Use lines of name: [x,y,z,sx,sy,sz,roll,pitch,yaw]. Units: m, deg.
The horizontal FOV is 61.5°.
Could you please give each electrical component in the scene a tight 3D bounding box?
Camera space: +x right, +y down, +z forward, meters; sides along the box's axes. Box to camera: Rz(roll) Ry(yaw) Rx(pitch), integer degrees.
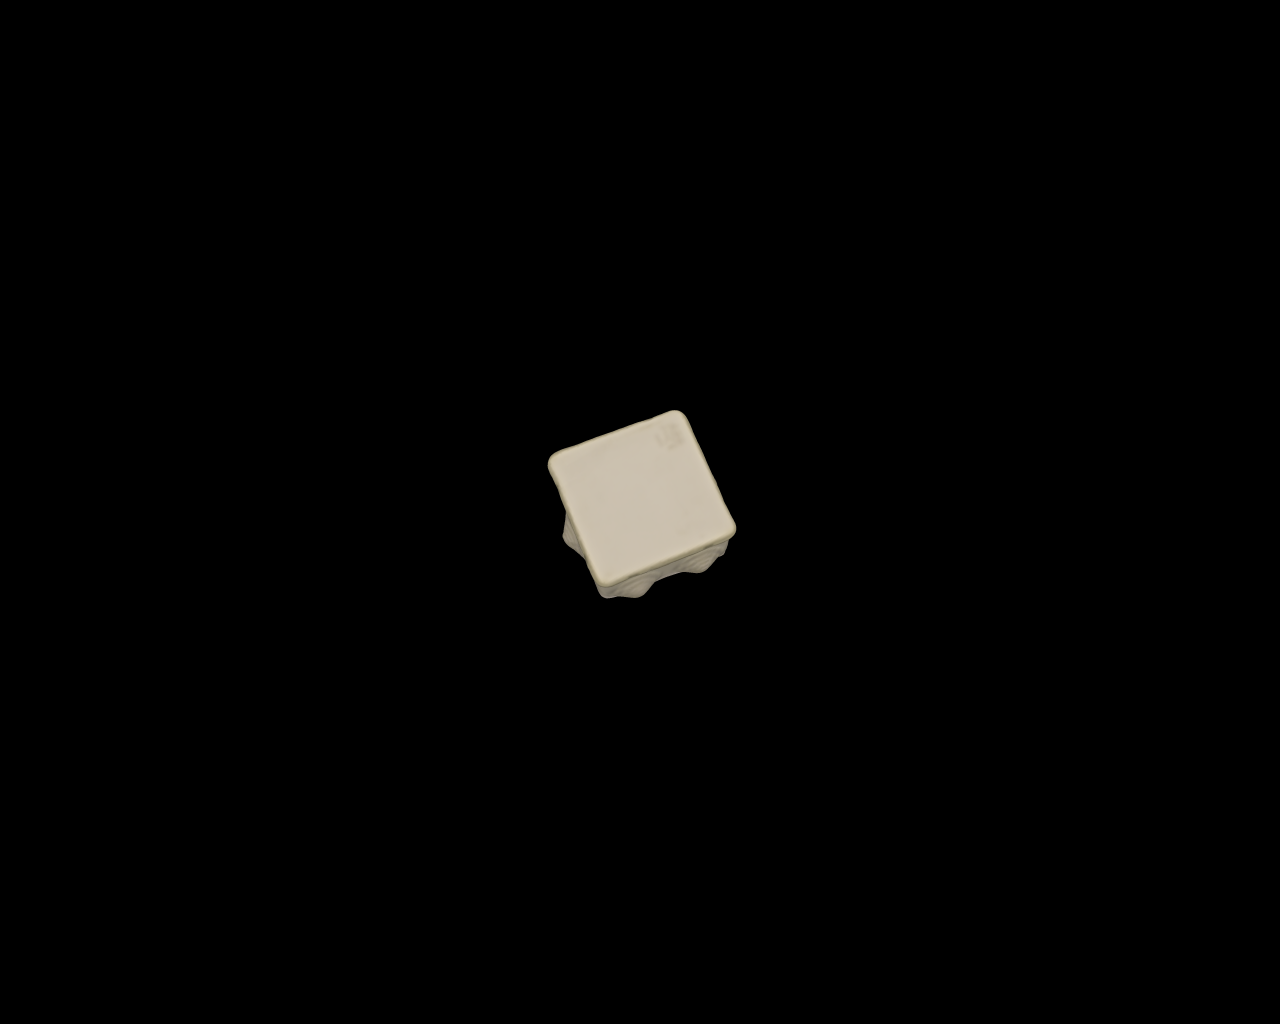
electrical component: [0.001,-0.003,0.650,0.100,0.100,0.048,-21,-18,-7]
